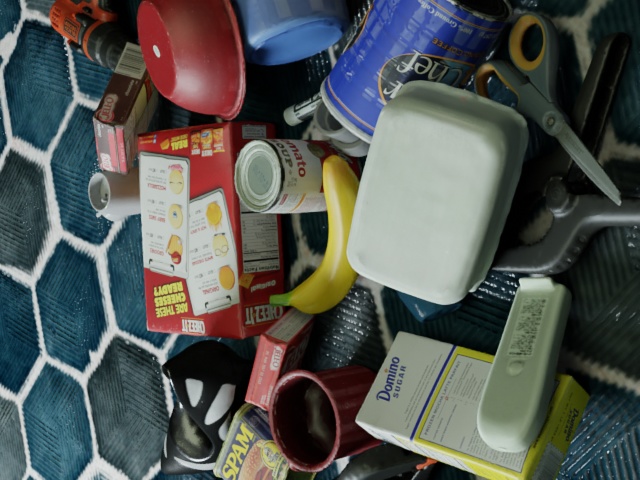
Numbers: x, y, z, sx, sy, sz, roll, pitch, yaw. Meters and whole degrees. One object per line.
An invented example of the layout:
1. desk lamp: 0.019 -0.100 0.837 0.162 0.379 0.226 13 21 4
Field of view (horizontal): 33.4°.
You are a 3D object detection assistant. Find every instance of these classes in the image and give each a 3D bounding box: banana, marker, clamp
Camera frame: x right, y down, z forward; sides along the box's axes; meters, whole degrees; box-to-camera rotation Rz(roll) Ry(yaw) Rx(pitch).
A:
1. banana: 0.010 0.008 0.981 0.037 0.069 0.198 -90 17 -48
2. marker: 0.012 -0.136 1.006 0.121 0.020 0.020 -21 78 44
3. clamp: 0.192 -0.046 0.819 0.210 0.036 0.164 -37 58 44
4. clamp: 0.029 0.225 0.956 0.172 0.120 0.039 -49 45 31

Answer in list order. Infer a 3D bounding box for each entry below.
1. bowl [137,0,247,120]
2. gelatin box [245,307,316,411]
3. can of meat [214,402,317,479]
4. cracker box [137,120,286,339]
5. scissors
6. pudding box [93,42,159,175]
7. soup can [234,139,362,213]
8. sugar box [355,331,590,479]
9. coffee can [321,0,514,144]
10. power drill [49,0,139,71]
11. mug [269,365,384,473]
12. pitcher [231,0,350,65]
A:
1. bowl: -0.128 -0.184 0.998 0.162 0.055 0.162 47 147 44
2. gelatin box: -0.037 0.113 1.027 0.030 0.089 0.073 19 109 12
3. can of meat: -0.051 0.223 1.073 0.084 0.057 0.102 40 120 33
4. cracker box: -0.113 -0.011 1.105 0.164 0.071 0.214 -1 94 47
5. scissors: 0.181 -0.109 0.802 0.202 0.016 0.096 45 120 53
6. pudding box: -0.207 -0.141 1.149 0.090 0.039 0.113 103 -175 -58
7. soup can: -0.020 -0.060 0.986 0.069 0.102 0.068 4 95 46
8. sugar box: 0.121 0.139 0.876 0.177 0.048 0.093 11 67 47
9. coffee can: 0.078 -0.156 0.879 0.103 0.102 0.140 53 127 28
10. power drill: -0.240 -0.296 1.219 0.185 0.057 0.188 35 117 38
11. mug: 0.008 0.170 0.990 0.093 0.081 0.117 44 122 34
12. pitcher: -0.064 -0.288 0.996 0.149 0.145 0.243 135 120 -74
